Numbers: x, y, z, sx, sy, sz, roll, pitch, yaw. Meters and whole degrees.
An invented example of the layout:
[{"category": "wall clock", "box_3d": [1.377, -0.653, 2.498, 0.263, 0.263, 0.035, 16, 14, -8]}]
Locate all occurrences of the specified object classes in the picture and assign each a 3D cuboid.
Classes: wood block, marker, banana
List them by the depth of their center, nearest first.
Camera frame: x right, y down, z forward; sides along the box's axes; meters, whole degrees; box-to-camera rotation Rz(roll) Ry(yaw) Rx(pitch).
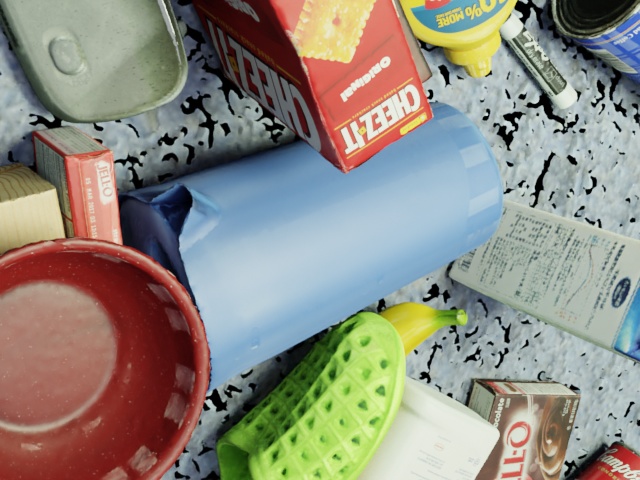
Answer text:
[{"category": "wood block", "box_3d": [-0.191, 0.070, 0.635, 0.090, 0.090, 0.206, -16, 111, -24]}, {"category": "banana", "box_3d": [0.032, 0.119, 0.782, 0.037, 0.070, 0.198, 22, 102, -36]}, {"category": "marker", "box_3d": [0.155, -0.144, 0.802, 0.121, 0.020, 0.020, 43, 82, -30]}]

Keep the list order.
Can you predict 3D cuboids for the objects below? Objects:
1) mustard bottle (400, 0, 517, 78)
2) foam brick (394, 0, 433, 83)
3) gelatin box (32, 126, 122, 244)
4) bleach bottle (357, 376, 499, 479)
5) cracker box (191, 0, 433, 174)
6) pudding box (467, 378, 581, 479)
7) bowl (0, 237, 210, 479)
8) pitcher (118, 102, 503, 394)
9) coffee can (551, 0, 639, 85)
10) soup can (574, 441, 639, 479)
[{"category": "mustard bottle", "box_3d": [0.086, -0.189, 0.715, 0.096, 0.058, 0.191, -27, 131, -3]}, {"category": "foam brick", "box_3d": [0.029, -0.133, 0.718, 0.051, 0.053, 0.078, -36, 117, -15]}, {"category": "gelatin box", "box_3d": [-0.143, -0.024, 0.633, 0.030, 0.089, 0.073, -11, 109, -25]}, {"category": "bleach bottle", "box_3d": [0.035, 0.232, 0.821, 0.102, 0.068, 0.251, 29, 91, -31]}, {"category": "cracker box", "box_3d": [-0.035, -0.160, 0.584, 0.072, 0.164, 0.213, -34, 131, -10]}, {"category": "pudding box", "box_3d": [0.159, 0.172, 0.883, 0.089, 0.039, 0.113, 5, 101, -29]}, {"category": "bowl", "box_3d": [-0.144, 0.071, 0.575, 0.161, 0.055, 0.162, -8, 107, -27]}, {"category": "pitcher", "box_3d": [-0.005, 0.001, 0.705, 0.242, 0.149, 0.145, -22, 99, -25]}, {"category": "coffee can", "box_3d": [0.260, -0.167, 0.804, 0.140, 0.103, 0.103, 25, 92, -31]}, {"category": "soup can", "box_3d": [0.245, 0.234, 0.931, 0.102, 0.069, 0.068, -38, 118, -14]}]
